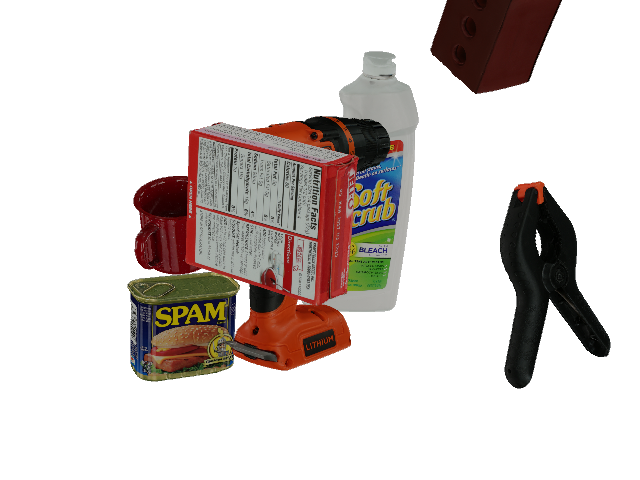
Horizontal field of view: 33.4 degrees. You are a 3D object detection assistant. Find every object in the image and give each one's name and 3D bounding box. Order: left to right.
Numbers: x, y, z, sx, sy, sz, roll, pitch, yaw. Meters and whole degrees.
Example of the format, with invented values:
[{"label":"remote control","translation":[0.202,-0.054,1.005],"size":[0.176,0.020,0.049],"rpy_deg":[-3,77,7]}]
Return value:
[{"label":"mug","translation":[-0.168,-0.009,1.202],"size":[0.093,0.081,0.117],"rpy_deg":[17,37,23]},{"label":"can of meat","translation":[-0.130,0.081,1.007],"size":[0.102,0.084,0.057],"rpy_deg":[-5,20,-24]},{"label":"gelatin box","translation":[-0.026,-0.015,0.539],"size":[0.089,0.073,0.030],"rpy_deg":[16,23,30]},{"label":"power drill","translation":[-0.009,-0.003,0.837],"size":[0.057,0.188,0.184],"rpy_deg":[11,16,38]},{"label":"bleach bottle","translation":[0.038,-0.056,1.028],"size":[0.102,0.251,0.068],"rpy_deg":[2,23,-4]},{"label":"foam brick","translation":[0.115,-0.144,0.697],"size":[0.051,0.078,0.053],"rpy_deg":[-19,53,-31]},{"label":"clamp","translation":[0.185,0.039,0.906],"size":[0.120,0.171,0.039],"rpy_deg":[-24,8,-40]}]
